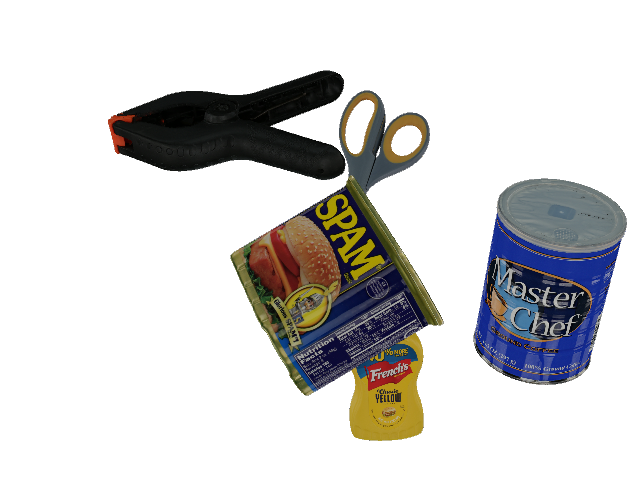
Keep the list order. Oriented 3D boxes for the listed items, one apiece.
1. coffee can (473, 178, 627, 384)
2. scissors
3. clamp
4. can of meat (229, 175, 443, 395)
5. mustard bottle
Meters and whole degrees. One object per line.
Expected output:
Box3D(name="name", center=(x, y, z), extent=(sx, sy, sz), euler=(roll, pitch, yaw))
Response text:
Box3D(name="coffee can", center=(0.188, 0.034, 0.889), extent=(0.103, 0.140, 0.103), euler=(3, 33, -2))
Box3D(name="scissors", center=(0.051, -0.045, 1.007), extent=(0.096, 0.202, 0.016), euler=(4, -13, 8))
Box3D(name="clamp", center=(-0.060, -0.085, 0.757), extent=(0.171, 0.039, 0.120), euler=(4, 33, 8))
Box3D(name="can of meat", center=(0.006, 0.024, 0.585), extent=(0.084, 0.057, 0.102), euler=(-31, 41, 2))
Box3D(name="mustard bottle", center=(0.085, 0.162, 1.379), extent=(0.096, 0.192, 0.058), euler=(-2, 17, -2))
